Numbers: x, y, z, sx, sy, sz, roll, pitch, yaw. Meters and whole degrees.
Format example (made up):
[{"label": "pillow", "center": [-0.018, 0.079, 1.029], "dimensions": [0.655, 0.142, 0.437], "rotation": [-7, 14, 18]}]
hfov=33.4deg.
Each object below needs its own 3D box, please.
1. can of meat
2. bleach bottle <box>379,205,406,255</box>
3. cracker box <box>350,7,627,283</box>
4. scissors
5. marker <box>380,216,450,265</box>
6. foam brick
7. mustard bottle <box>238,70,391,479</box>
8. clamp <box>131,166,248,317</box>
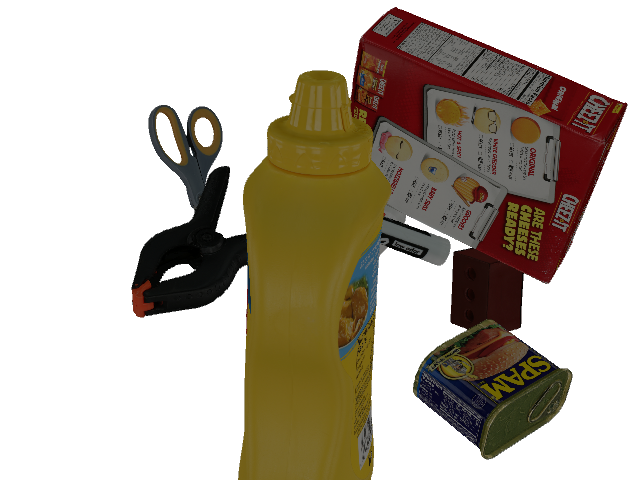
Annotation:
[{"label": "can of meat", "center": [0.139, 0.118, 0.870], "dimensions": [0.101, 0.057, 0.084], "rotation": [-23, 44, -34]}, {"label": "bleach bottle", "center": [0.027, -0.001, 1.329], "dimensions": [0.103, 0.068, 0.250], "rotation": [16, 36, 28]}, {"label": "cracker box", "center": [0.128, -0.081, 0.902], "dimensions": [0.214, 0.164, 0.072], "rotation": [26, 49, 16]}, {"label": "scissors", "center": [-0.122, -0.059, 1.161], "dimensions": [0.096, 0.202, 0.016], "rotation": [-33, 13, -37]}, {"label": "marker", "center": [0.028, -0.011, 0.688], "dimensions": [0.121, 0.020, 0.020], "rotation": [20, -7, -20]}, {"label": "foam brick", "center": [0.166, 0.049, 1.061], "dimensions": [0.051, 0.078, 0.053], "rotation": [-12, 20, -36]}, {"label": "mustard bottle", "center": [-0.003, 0.025, 0.440], "dimensions": [0.058, 0.192, 0.096], "rotation": [8, 25, 11]}, {"label": "clamp", "center": [-0.097, 0.000, 0.894], "dimensions": [0.171, 0.039, 0.120], "rotation": [-29, 49, -31]}]
